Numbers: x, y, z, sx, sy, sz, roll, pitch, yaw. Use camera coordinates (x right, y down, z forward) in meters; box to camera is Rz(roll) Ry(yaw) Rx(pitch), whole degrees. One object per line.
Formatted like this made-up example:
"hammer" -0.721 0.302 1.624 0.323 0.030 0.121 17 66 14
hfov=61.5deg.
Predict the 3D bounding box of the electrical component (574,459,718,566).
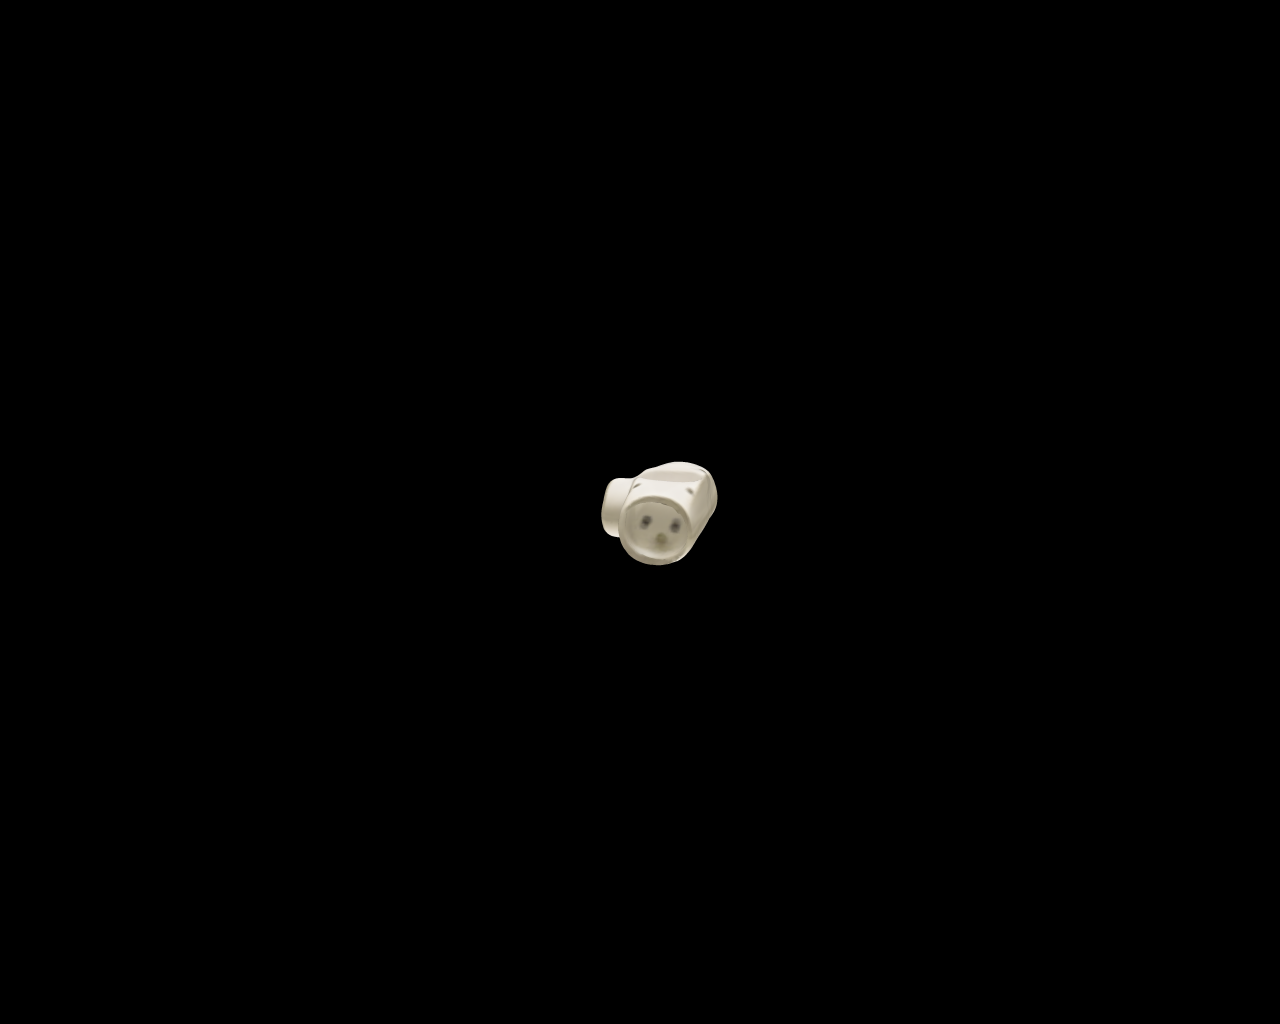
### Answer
"electrical component" 0.001 -0.003 0.650 0.079 0.043 0.077 5 19 15
